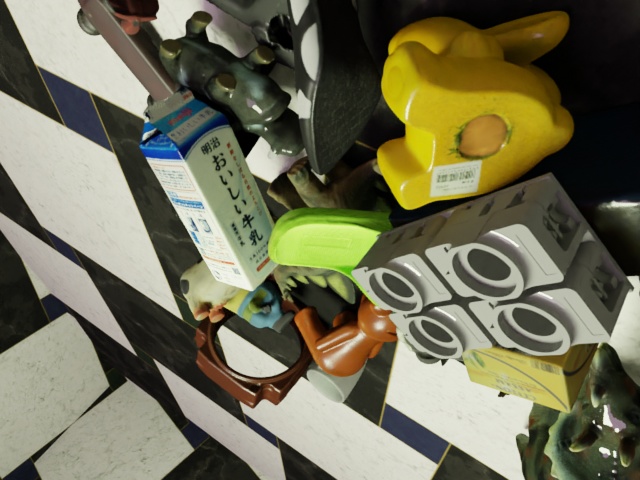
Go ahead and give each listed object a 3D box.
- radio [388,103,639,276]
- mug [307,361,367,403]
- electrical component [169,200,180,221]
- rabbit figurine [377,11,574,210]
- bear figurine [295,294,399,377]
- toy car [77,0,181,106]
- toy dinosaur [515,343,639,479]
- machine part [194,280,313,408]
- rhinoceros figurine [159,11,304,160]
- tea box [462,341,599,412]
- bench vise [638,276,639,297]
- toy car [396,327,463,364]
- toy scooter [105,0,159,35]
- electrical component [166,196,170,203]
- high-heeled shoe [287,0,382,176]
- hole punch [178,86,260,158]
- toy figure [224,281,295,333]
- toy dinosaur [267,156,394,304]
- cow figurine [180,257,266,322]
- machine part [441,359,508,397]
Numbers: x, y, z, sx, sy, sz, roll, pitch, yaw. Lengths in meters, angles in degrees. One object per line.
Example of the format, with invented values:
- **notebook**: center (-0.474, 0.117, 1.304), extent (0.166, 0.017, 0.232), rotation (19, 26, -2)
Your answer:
- **radio**: center (0.183, -0.038, 0.452), extent (0.230, 0.131, 0.073), rotation (-3, 129, 49)
- **mug**: center (0.034, 0.216, 0.964), extent (0.081, 0.107, 0.109), rotation (7, 131, 43)
- **electrical component**: center (-0.189, -0.093, 0.826), extent (0.134, 0.058, 0.114), rotation (-9, 97, 53)
- **rabbit figurine**: center (0.111, -0.128, 0.419), extent (0.162, 0.173, 0.121), rotation (-16, 132, 2)
- **bear figurine**: center (0.062, 0.122, 0.829), extent (0.195, 0.120, 0.132), rotation (-54, 41, 35)
- **toy car**: center (-0.241, -0.252, 0.725), extent (0.089, 0.053, 0.202), rotation (-6, 130, 46)
- **toy dinosaur**: center (0.301, 0.251, 0.632), extent (0.131, 0.192, 0.404), rotation (32, 147, 19)
- **machine part**: center (-0.113, 0.188, 0.998), extent (0.202, 0.201, 0.087), rotation (33, 146, 13)
- **rhinoceros figurine**: center (-0.092, -0.161, 0.593), extent (0.190, 0.073, 0.112), rotation (35, 155, 1)
- **tea box**: center (0.214, 0.065, 0.511), extent (0.098, 0.169, 0.068), rotation (11, 137, 42)
- **bench vise**: center (0.374, 0.076, 0.400), extent (0.223, 0.129, 0.241), rotation (48, 155, -11)
- **toy car**: center (0.198, 0.130, 0.701), extent (0.202, 0.056, 0.073), rotation (4, 134, 28)
- **toy scooter**: center (-0.192, -0.296, 0.563), extent (0.184, 0.075, 0.135), rotation (3, 101, 52)
- **electrical component**: center (-0.231, -0.068, 0.954), extent (0.075, 0.048, 0.119), rotation (47, 147, -8)
- **high-heeled shoe**: center (-0.010, -0.189, 0.476), extent (0.145, 0.086, 0.248), rotation (46, 136, 31)
- **hole punch**: center (-0.154, -0.142, 0.702), extent (0.115, 0.142, 0.092), rotation (43, 155, -27)
- **toy figure**: center (-0.132, 0.099, 0.952), extent (0.180, 0.089, 0.082), rotation (38, 143, 10)
- **toy dinosaur**: center (-0.002, -0.002, 0.733), extent (0.198, 0.105, 0.471), rotation (42, 153, -7)
- **cow figurine**: center (-0.152, 0.029, 0.882), extent (0.127, 0.195, 0.085), rotation (51, -168, 20)
- **machine part**: center (0.218, 0.170, 0.772), extent (0.139, 0.039, 0.084), rotation (30, 139, 21)
